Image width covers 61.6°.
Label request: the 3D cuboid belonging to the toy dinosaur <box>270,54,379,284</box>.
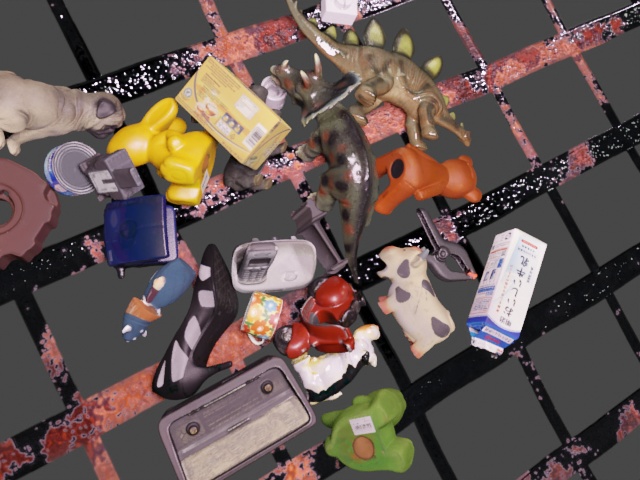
[{"bbox_3d":[0.042,-0.133,0.939,0.131,0.192,0.404,-19,83,-16],"label":"toy dinosaur"}]

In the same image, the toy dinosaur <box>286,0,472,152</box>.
[{"bbox_3d":[0.119,-0.318,1.048,0.471,0.105,0.198,27,66,-17],"label":"toy dinosaur"}]

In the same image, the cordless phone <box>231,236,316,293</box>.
[{"bbox_3d":[-0.069,0.027,0.881,0.147,0.184,0.088,-3,75,-15],"label":"cordless phone"}]

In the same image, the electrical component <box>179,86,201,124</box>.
[{"bbox_3d":[-0.205,-0.250,0.978,0.102,0.045,0.078,-6,109,-13],"label":"electrical component"}]

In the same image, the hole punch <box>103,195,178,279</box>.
[{"bbox_3d":[-0.296,-0.013,0.882,0.116,0.092,0.142,-5,84,-12],"label":"hole punch"}]

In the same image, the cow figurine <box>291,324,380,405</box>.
[{"bbox_3d":[0.041,0.214,0.931,0.167,0.068,0.098,-24,91,-15],"label":"cow figurine"}]

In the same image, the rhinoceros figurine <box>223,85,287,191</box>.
[{"bbox_3d":[-0.120,-0.178,0.957,0.112,0.073,0.190,15,92,16],"label":"rhinoceros figurine"}]

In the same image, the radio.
[{"bbox_3d":[-0.135,0.288,0.866,0.230,0.073,0.131,-26,87,-19],"label":"radio"}]

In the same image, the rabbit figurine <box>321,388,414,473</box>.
[{"bbox_3d":[0.087,0.310,0.892,0.159,0.170,0.121,-30,84,23],"label":"rabbit figurine"}]

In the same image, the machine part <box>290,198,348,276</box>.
[{"bbox_3d":[-0.002,-0.003,0.961,0.039,0.084,0.139,-28,88,-42],"label":"machine part"}]

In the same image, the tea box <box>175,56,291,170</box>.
[{"bbox_3d":[-0.144,-0.209,0.891,0.098,0.068,0.170,-46,77,9],"label":"tea box"}]

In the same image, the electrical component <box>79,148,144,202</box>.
[{"bbox_3d":[-0.320,-0.105,0.856,0.048,0.119,0.074,-51,126,-47],"label":"electrical component"}]

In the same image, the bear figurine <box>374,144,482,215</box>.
[{"bbox_3d":[0.205,-0.114,1.032,0.196,0.132,0.120,6,64,-36],"label":"bear figurine"}]

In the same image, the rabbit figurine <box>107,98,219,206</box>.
[{"bbox_3d":[-0.268,-0.157,0.906,0.173,0.121,0.162,10,72,3],"label":"rabbit figurine"}]

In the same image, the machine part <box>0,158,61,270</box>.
[{"bbox_3d":[-0.509,-0.044,0.847,0.179,0.056,0.179,3,78,-16],"label":"machine part"}]

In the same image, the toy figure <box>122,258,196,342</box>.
[{"bbox_3d":[-0.268,0.098,0.874,0.154,0.058,0.064,-46,129,-3],"label":"toy figure"}]

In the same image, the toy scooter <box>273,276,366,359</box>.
[{"bbox_3d":[0.019,0.133,0.892,0.184,0.135,0.075,-49,132,-38],"label":"toy scooter"}]

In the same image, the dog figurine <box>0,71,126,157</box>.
[{"bbox_3d":[-0.420,-0.216,0.851,0.191,0.172,0.121,-13,93,-10],"label":"dog figurine"}]

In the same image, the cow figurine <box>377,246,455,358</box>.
[{"bbox_3d":[0.170,0.096,0.966,0.127,0.085,0.195,-34,87,6],"label":"cow figurine"}]

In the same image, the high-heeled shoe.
[{"bbox_3d":[-0.217,0.135,0.896,0.145,0.086,0.249,-17,62,13],"label":"high-heeled shoe"}]
